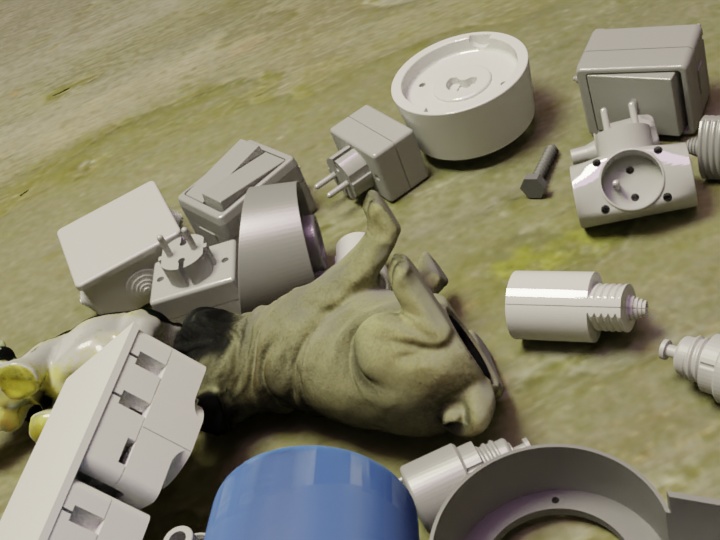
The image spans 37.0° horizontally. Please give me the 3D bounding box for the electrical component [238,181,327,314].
[{"bbox_3d":[-0.058,-0.011,0.749,0.064,0.099,0.099,-13,40,3],"label":"electrical component"}]

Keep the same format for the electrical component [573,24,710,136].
[{"bbox_3d":[0.200,-0.136,0.788,0.096,0.061,0.061,4,46,30],"label":"electrical component"}]

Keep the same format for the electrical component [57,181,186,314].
[{"bbox_3d":[-0.181,-0.013,0.848,0.100,0.048,0.099,-29,39,-7],"label":"electrical component"}]

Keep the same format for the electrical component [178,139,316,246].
[{"bbox_3d":[-0.085,-0.060,0.843,0.096,0.061,0.062,-42,43,-22],"label":"electrical component"}]

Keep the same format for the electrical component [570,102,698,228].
[{"bbox_3d":[0.180,-0.074,0.723,0.077,0.044,0.079,-11,80,15],"label":"electrical component"}]

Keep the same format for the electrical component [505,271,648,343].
[{"bbox_3d":[0.134,0.022,0.656,0.081,0.043,0.043,1,45,27],"label":"electrical component"}]

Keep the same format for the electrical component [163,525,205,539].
[{"bbox_3d":[-0.087,0.164,0.589,0.048,0.062,0.048,-14,40,12],"label":"electrical component"}]

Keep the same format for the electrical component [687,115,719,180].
[{"bbox_3d":[0.257,-0.080,0.710,0.081,0.043,0.043,7,48,33],"label":"electrical component"}]

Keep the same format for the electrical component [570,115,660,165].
[{"bbox_3d":[0.181,-0.088,0.765,0.061,0.035,0.035,-14,40,15],"label":"electrical component"}]

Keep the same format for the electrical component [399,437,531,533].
[{"bbox_3d":[0.058,0.114,0.592,0.078,0.040,0.040,-24,39,-1],"label":"electrical component"}]

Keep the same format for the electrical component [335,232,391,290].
[{"bbox_3d":[0.000,0.000,0.752,0.040,0.040,0.046,-17,34,8],"label":"electrical component"}]

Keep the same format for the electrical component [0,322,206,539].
[{"bbox_3d":[-0.156,0.136,0.608,0.105,0.060,0.186,-34,31,47],"label":"electrical component"}]

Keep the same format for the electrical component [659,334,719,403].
[{"bbox_3d":[0.202,0.054,0.589,0.078,0.040,0.040,17,54,39],"label":"electrical component"}]

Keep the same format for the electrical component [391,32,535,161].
[{"bbox_3d":[0.084,-0.130,0.840,0.108,0.060,0.108,-14,40,12],"label":"electrical component"}]

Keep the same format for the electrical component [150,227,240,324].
[{"bbox_3d":[-0.121,0.000,0.780,0.066,0.076,0.047,-16,39,9],"label":"electrical component"}]

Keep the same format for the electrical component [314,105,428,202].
[{"bbox_3d":[0.000,-0.081,0.836,0.077,0.047,0.066,-36,41,-15],"label":"electrical component"}]
